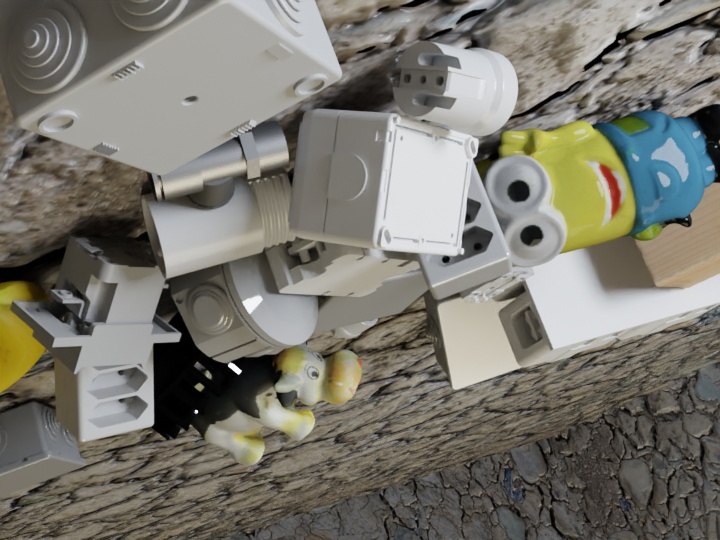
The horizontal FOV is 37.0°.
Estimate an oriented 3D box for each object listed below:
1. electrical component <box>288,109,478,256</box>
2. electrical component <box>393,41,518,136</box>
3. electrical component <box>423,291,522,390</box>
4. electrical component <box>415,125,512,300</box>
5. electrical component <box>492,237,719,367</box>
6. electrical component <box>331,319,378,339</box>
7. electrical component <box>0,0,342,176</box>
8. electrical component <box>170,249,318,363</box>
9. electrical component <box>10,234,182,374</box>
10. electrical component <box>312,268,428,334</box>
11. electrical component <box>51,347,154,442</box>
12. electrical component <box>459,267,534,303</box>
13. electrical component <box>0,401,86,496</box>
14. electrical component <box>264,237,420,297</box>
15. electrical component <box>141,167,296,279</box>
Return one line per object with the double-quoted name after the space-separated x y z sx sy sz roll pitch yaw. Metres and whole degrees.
0.013 -0.042 0.533 0.061 0.061 0.096 9 -177 34 "electrical component"
0.043 -0.084 0.494 0.046 0.040 0.040 3 153 -44 "electrical component"
0.104 0.042 0.908 0.100 0.099 0.048 -18 -151 -9 "electrical component"
0.050 -0.028 0.610 0.047 0.083 0.075 -21 165 5 "electrical component"
0.194 0.003 0.858 0.186 0.105 0.060 -12 163 -26 "electrical component"
0.002 0.028 0.840 0.061 0.035 0.035 -33 160 33 "electrical component"
-0.064 -0.077 0.363 0.100 0.048 0.100 -25 164 19 "electrical component"
-0.064 0.010 0.610 0.051 0.080 0.080 -22 166 28 "electrical component"
-0.133 0.016 0.561 0.081 0.042 0.063 1 113 -51 "electrical component"
0.000 0.000 0.710 0.100 0.048 0.100 -12 163 -29 "electrical component"
-0.161 0.047 0.642 0.047 0.083 0.076 -9 -161 -36 "electrical component"
0.085 -0.014 0.742 0.042 0.063 0.081 -4 158 -48 "electrical component"
-0.279 0.145 0.858 0.100 0.048 0.099 -20 165 -1 "electrical component"
-0.012 -0.021 0.608 0.050 0.055 0.089 -28 163 28 "electrical component"
-0.065 -0.027 0.544 0.081 0.043 0.043 -16 164 -16 "electrical component"
